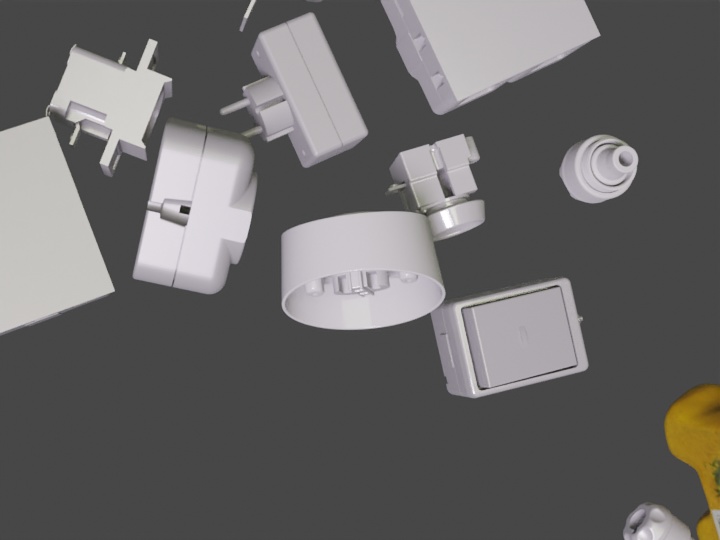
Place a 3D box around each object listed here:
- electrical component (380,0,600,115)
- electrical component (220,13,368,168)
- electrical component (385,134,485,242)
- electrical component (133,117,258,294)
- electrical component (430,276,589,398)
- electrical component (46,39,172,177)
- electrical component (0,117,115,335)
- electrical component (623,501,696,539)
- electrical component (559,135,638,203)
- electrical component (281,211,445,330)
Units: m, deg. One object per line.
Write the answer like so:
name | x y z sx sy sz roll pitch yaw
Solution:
electrical component | 0.059 -0.207 0.694 0.105 0.060 0.186 -26 92 -12
electrical component | -0.049 -0.104 0.671 0.076 0.047 0.083 -25 92 -12
electrical component | 0.051 -0.050 0.691 0.066 0.048 0.055 -18 83 -12
electrical component | -0.096 -0.037 0.644 0.059 0.053 0.095 12 102 -11
electrical component | 0.102 0.041 0.687 0.096 0.061 0.061 -12 89 -12
electrical component | -0.152 -0.102 0.652 0.064 0.042 0.081 21 82 -8
electrical component | -0.248 -0.003 0.616 0.186 0.060 0.105 -21 91 -12
electrical component | 0.207 0.183 0.714 0.061 0.035 0.035 38 80 -9
electrical component | 0.161 -0.068 0.706 0.043 0.062 0.043 1 86 -12
electrical component | 0.000 0.000 0.652 0.099 0.099 0.064 -5 82 -12
